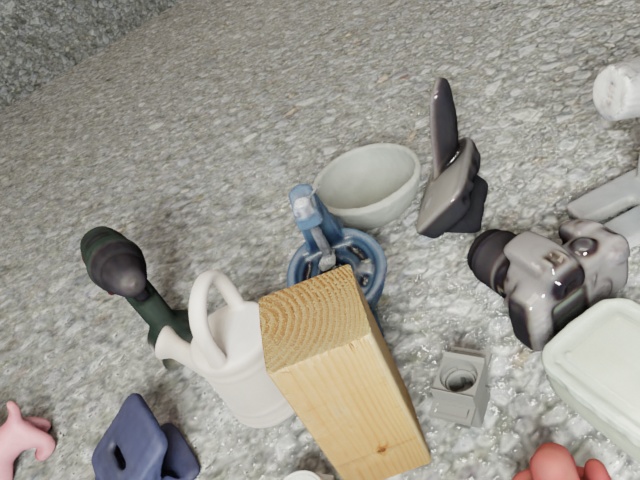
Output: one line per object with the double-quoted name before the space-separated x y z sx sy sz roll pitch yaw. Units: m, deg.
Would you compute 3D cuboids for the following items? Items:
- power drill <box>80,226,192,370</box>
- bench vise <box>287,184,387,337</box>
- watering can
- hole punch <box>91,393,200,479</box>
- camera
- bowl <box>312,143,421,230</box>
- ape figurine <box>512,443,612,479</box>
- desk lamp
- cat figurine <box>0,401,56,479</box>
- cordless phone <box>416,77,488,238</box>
"power drill" -0.233 0.072 0.752 0.076 0.209 0.228 -40 40 -18
"bench vise" -0.004 0.009 0.690 0.121 0.220 0.206 -33 38 -10
"watering can" -0.100 0.118 0.636 0.173 0.194 0.100 -23 38 3
"hole punch" -0.204 0.243 0.632 0.101 0.091 0.108 -39 40 -17
"camera" 0.240 0.025 0.634 0.143 0.101 0.136 -34 38 -11
"bowl" 0.075 -0.068 0.856 0.167 0.075 0.167 -15 39 13
"ape figurine" 0.194 0.198 0.463 0.077 0.092 0.076 -2 43 27
"desk lamp" 0.384 -0.123 0.634 0.203 0.214 0.117 -27 38 -2
"cat figurine" -0.420 0.256 0.714 0.128 0.118 0.067 -40 40 -18
"cordless phone" 0.161 -0.108 0.764 0.094 0.185 0.147 -6 42 24
